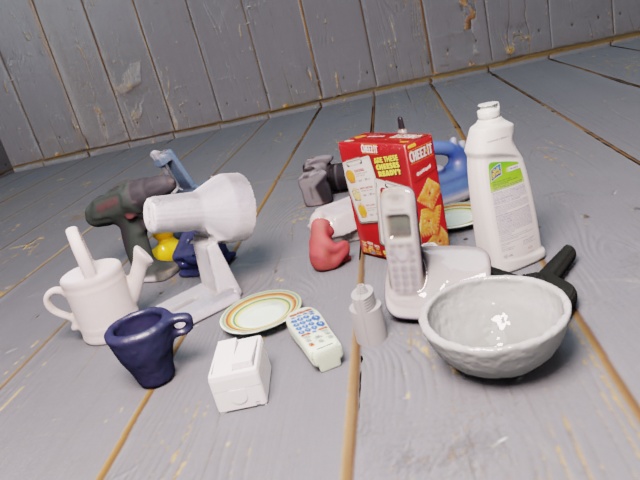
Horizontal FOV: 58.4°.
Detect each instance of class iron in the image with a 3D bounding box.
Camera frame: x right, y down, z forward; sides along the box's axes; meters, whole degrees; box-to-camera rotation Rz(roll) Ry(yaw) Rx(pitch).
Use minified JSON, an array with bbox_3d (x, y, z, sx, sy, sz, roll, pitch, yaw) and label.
[{"bbox_3d":[0.240,-0.146,1.197,0.259,0.142,0.118,-20,22,-17],"label":"iron"}]

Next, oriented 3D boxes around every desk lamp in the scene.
[{"bbox_3d":[-0.197,0.008,0.965,0.204,0.214,0.117,-27,24,-32],"label":"desk lamp"}]

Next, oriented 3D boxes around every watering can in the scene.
[{"bbox_3d":[-0.368,0.064,0.953,0.173,0.194,0.100,-30,26,-37],"label":"watering can"}]

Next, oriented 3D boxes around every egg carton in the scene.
[{"bbox_3d":[0.056,-0.039,1.136,0.150,0.069,0.107,-22,22,-21],"label":"egg carton"}]

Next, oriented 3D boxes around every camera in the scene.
[{"bbox_3d":[0.027,-0.158,1.420,0.136,0.101,0.143,-7,21,16],"label":"camera"}]

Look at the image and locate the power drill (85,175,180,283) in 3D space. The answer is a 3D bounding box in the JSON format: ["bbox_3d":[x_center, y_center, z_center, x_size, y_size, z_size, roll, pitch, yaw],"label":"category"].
[{"bbox_3d":[-0.357,-0.022,1.151,0.229,0.209,0.076,-4,23,23],"label":"power drill"}]

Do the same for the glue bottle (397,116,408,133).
[{"bbox_3d":[0.198,-0.199,1.316,0.037,0.173,0.078,-10,21,9],"label":"glue bottle"}]

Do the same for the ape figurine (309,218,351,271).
[{"bbox_3d":[0.009,0.004,1.022,0.076,0.092,0.077,-25,24,-29],"label":"ape figurine"}]

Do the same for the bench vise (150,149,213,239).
[{"bbox_3d":[-0.335,-0.129,1.398,0.121,0.220,0.207,-6,22,19],"label":"bench vise"}]

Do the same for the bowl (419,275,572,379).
[{"bbox_3d":[0.201,0.108,0.656,0.167,0.075,0.167,-12,21,5],"label":"bowl"}]

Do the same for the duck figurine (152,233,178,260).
[{"bbox_3d":[-0.343,-0.001,1.263,0.077,0.086,0.104,-14,21,-1],"label":"duck figurine"}]

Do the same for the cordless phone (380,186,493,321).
[{"bbox_3d":[0.151,0.015,0.770,0.147,0.185,0.094,-4,23,24],"label":"cordless phone"}]

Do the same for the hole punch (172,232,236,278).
[{"bbox_3d":[-0.233,0.015,1.145,0.108,0.091,0.101,-5,22,21],"label":"hole punch"}]

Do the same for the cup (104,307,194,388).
[{"bbox_3d":[-0.222,0.149,0.784,0.118,0.095,0.091,-14,21,-2],"label":"cup"}]
